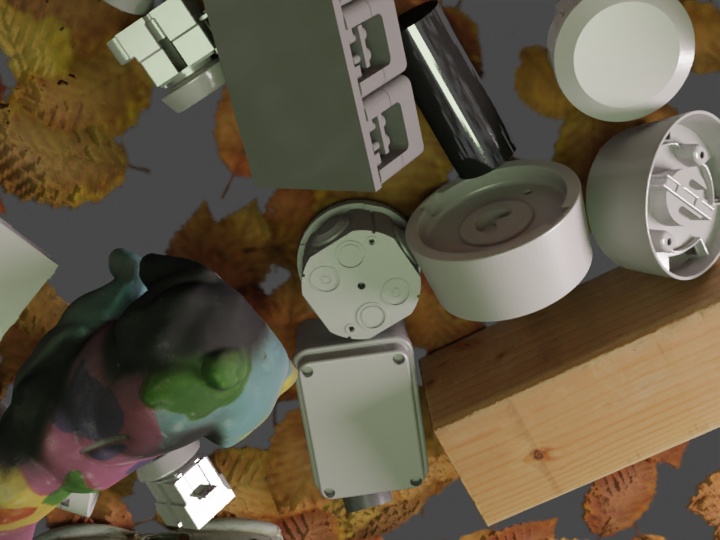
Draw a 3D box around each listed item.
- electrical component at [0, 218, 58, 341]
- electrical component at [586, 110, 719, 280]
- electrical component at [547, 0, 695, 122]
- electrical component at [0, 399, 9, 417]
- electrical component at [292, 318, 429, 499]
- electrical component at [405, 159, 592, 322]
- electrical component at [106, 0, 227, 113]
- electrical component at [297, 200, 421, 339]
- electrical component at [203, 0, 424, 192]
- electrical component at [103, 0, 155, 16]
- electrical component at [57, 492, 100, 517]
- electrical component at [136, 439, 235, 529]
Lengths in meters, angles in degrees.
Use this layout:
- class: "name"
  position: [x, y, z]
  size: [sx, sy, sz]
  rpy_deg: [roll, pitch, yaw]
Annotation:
- class: "electrical component"
  position: [-0.265, 0.028, 0.647]
  size: [0.089, 0.062, 0.150]
  rpy_deg: [39, 82, -17]
- class: "electrical component"
  position: [0.186, -0.044, 0.646]
  size: [0.099, 0.064, 0.099]
  rpy_deg: [-1, 92, -30]
- class: "electrical component"
  position: [0.149, -0.131, 0.628]
  size: [0.080, 0.051, 0.080]
  rpy_deg: [-1, 115, -2]
- class: "electrical component"
  position: [-0.270, 0.104, 0.715]
  size: [0.057, 0.058, 0.078]
  rpy_deg: [29, 110, -11]
- class: "electrical component"
  position: [0.001, 0.090, 0.720]
  size: [0.078, 0.057, 0.113]
  rpy_deg: [-8, 114, 1]
- class: "electrical component"
  position: [0.088, -0.013, 0.652]
  size: [0.108, 0.108, 0.060]
  rpy_deg: [-20, 119, 7]
- class: "electrical component"
  position: [-0.104, -0.125, 0.624]
  size: [0.066, 0.048, 0.055]
  rpy_deg: [-31, 105, 11]
- class: "electrical component"
  position: [0.000, 0.000, 0.681]
  size: [0.080, 0.051, 0.080]
  rpy_deg: [-1, 113, -2]
- class: "electrical component"
  position: [-0.026, -0.126, 0.603]
  size: [0.089, 0.062, 0.150]
  rpy_deg: [5, 120, 35]
- class: "electrical component"
  position: [-0.123, -0.177, 0.602]
  size: [0.044, 0.044, 0.065]
  rpy_deg: [25, 116, -13]
- class: "electrical component"
  position: [-0.200, 0.136, 0.735]
  size: [0.047, 0.055, 0.055]
  rpy_deg: [15, 113, -5]
- class: "electrical component"
  position: [-0.124, 0.144, 0.741]
  size: [0.066, 0.048, 0.055]
  rpy_deg: [-10, 114, 50]
